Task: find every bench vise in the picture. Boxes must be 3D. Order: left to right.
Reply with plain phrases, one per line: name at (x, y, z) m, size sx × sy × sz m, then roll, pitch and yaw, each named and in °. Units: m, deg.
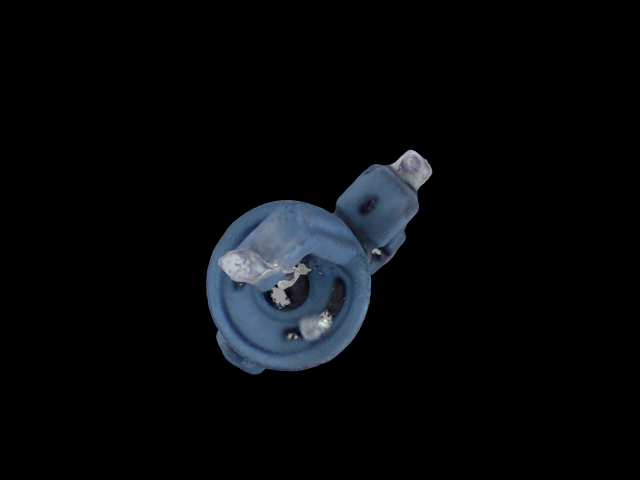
bench vise at (-0.007, -0.004, 0.402) m, size 0.121 × 0.220 × 0.207 m, roll 27°, pitch 76°, yaw 8°
